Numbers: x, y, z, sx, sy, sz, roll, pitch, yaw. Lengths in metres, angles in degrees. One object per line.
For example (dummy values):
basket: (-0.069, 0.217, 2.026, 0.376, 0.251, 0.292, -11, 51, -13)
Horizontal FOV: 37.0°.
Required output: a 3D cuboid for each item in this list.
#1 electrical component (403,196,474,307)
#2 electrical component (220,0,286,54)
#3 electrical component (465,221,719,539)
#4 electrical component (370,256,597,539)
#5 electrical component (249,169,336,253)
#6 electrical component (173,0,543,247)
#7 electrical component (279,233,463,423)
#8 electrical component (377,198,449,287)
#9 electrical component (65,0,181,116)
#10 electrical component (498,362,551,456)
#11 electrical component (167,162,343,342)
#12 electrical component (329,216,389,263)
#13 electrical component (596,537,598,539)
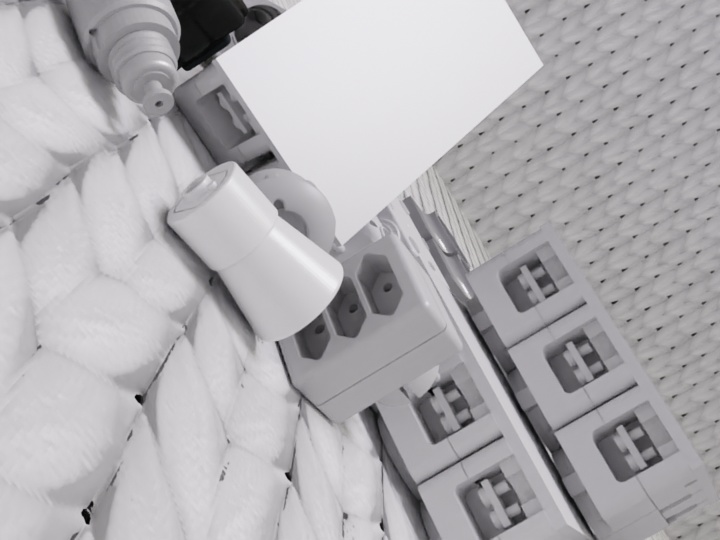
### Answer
electrical component: (0.078, 0.037, 0.868, 0.186, 0.060, 0.105, 50, 12, -42)
electrical component: (-0.073, -0.154, 0.677, 0.081, 0.042, 0.064, 23, 11, -35)
electrical component: (0.119, 0.063, 0.571, 0.150, 0.062, 0.089, 63, 9, 30)
electrical component: (0.049, 0.082, 0.543, 0.150, 0.062, 0.089, 63, 10, 27)
electrical component: (-0.039, -0.025, 0.487, 0.048, 0.048, 0.062, 55, 2, -23)
electrical component: (0.003, -0.102, 0.578, 0.060, 0.186, 0.105, -15, -67, 54)
electrical component: (0.010, 0.035, 0.474, 0.076, 0.066, 0.047, 49, 12, -45)
electrical component: (0.014, -0.019, 0.738, 0.099, 0.048, 0.100, 63, 10, 27)
electrical component: (-0.092, -0.093, 0.433, 0.040, 0.040, 0.078, 45, 16, -57)
electrical component: (0.093, 0.097, 0.680, 0.080, 0.080, 0.051, 62, 15, 21)
electrical component: (-0.043, -0.009, 0.418, 0.065, 0.044, 0.044, 49, 12, -23)
electrical component: (0.000, 0.000, 0.610, 0.077, 0.044, 0.079, 61, 9, 19)
electrical component: (0.112, 0.153, 0.601, 0.047, 0.076, 0.083, 54, 10, -26)
